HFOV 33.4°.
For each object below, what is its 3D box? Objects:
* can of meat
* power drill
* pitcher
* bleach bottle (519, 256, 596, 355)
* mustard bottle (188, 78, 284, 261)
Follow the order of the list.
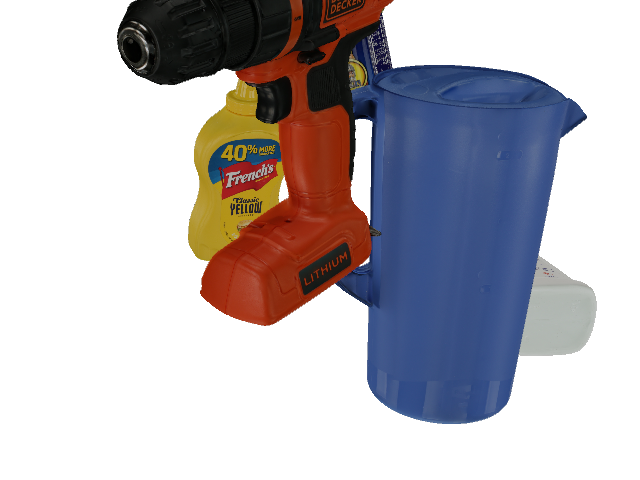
[{"bbox_3d":[0.012,-0.147,0.904,0.102,0.084,0.057,-10,2,36],"label":"can of meat"},{"bbox_3d":[-0.024,-0.054,0.532,0.057,0.188,0.184,24,37,31],"label":"power drill"},{"bbox_3d":[0.083,0.002,0.755,0.149,0.243,0.144,17,24,32],"label":"pitcher"},{"bbox_3d":[0.156,0.023,1.006,0.102,0.068,0.251,1,21,-15],"label":"bleach bottle"},{"bbox_3d":[-0.079,-0.074,1.065,0.096,0.192,0.058,-4,29,-21],"label":"mustard bottle"}]
